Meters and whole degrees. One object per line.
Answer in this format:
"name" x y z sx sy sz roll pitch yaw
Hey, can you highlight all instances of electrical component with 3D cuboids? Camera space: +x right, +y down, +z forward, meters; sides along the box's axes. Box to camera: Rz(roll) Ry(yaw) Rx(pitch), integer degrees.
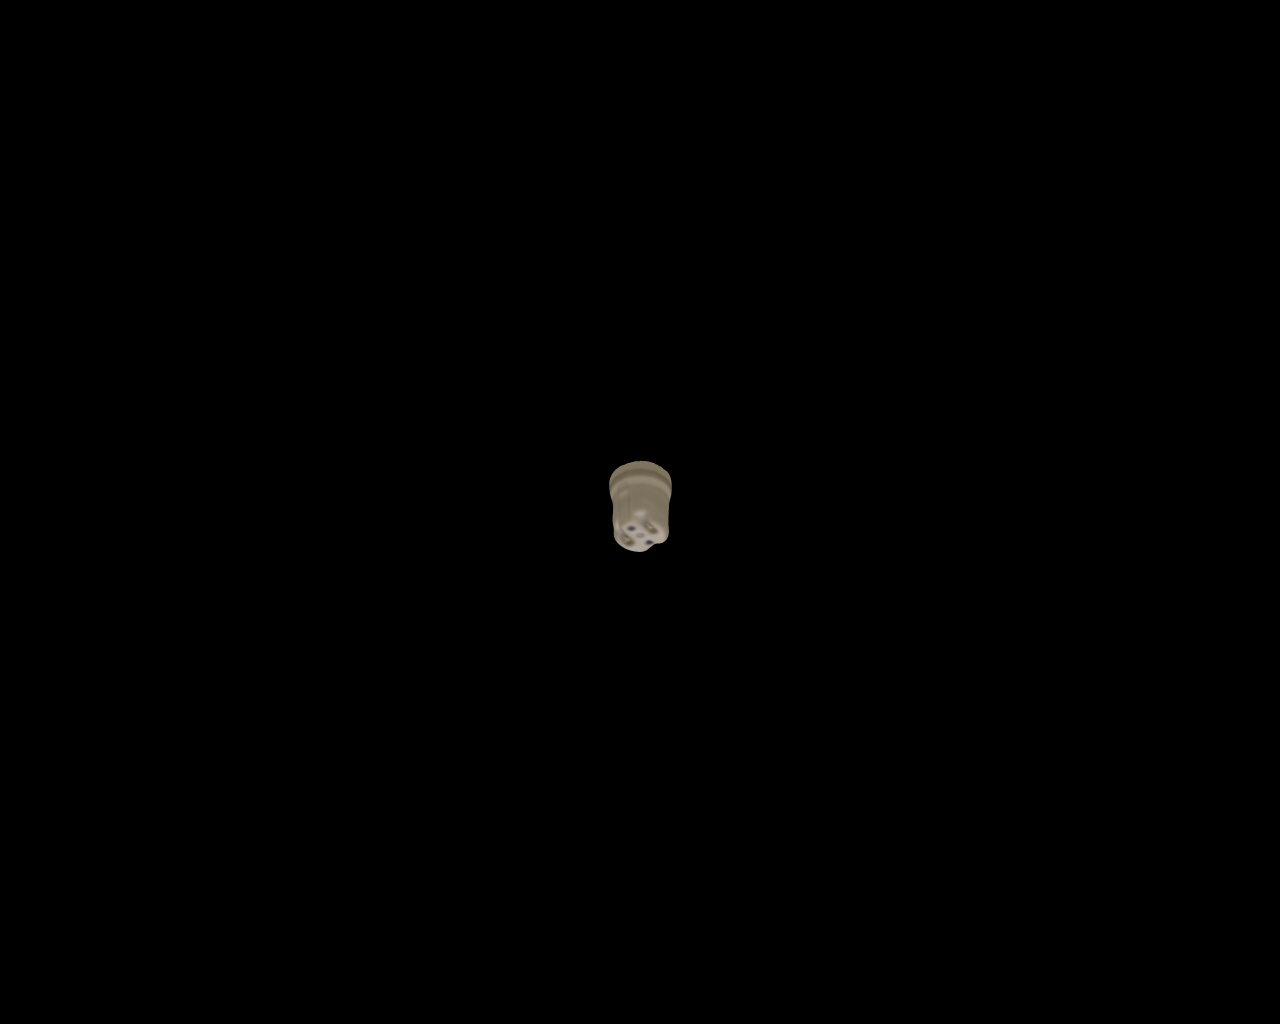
"electrical component" 0.001 -0.003 0.650 0.040 0.046 0.040 0 -39 0
